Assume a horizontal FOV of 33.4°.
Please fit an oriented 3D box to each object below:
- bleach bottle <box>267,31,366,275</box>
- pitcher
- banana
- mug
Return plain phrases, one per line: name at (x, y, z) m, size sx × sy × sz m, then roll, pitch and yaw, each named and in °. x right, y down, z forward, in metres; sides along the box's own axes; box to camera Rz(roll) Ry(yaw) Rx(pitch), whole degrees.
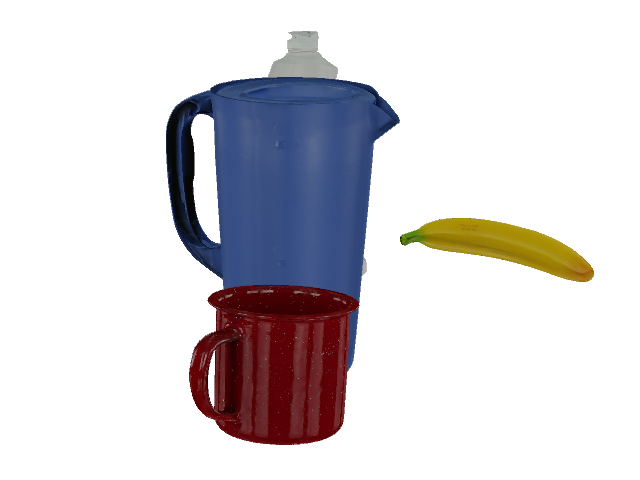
bleach bottle at (-0.006, -0.086, 1.091) m, size 0.102 × 0.251 × 0.068 m, roll -6°, pitch 14°, yaw -17°
pitcher at (-0.033, -0.010, 0.869) m, size 0.144 × 0.243 × 0.149 m, roll -9°, pitch 20°, yaw -32°
banana at (0.185, 0.008, 1.103) m, size 0.198 × 0.037 × 0.069 m, roll 9°, pitch 35°, yaw 18°
mug at (-0.032, 0.077, 0.652) m, size 0.093 × 0.081 × 0.117 m, roll 10°, pitch 11°, yaw 40°
